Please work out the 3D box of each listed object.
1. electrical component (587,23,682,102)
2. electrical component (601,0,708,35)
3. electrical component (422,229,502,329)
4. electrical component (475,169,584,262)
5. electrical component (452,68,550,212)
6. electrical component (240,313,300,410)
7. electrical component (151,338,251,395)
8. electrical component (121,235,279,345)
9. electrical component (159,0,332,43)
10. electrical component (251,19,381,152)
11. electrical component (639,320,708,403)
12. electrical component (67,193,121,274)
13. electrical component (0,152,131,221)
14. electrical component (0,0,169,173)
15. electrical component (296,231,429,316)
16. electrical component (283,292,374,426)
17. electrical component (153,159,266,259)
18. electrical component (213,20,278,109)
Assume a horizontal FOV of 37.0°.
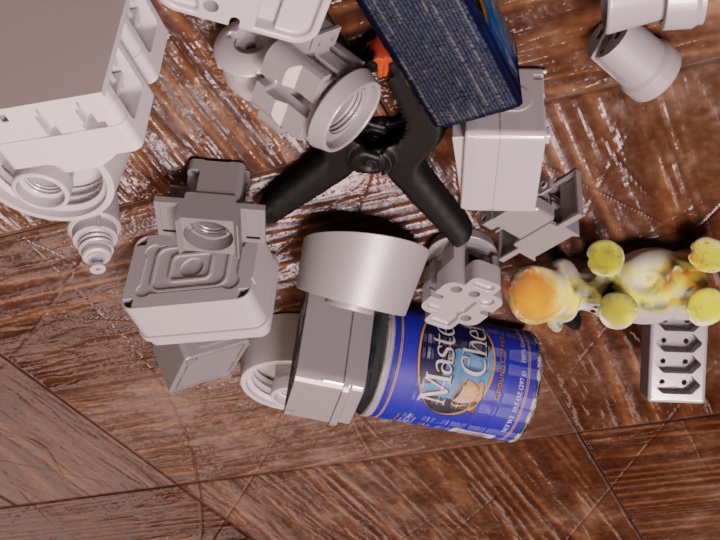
[{"bbox_3d":[0.169,-0.133,0.668,0.046,0.040,0.040,31,138,-26],"label":"electrical component"},{"bbox_3d":[0.169,-0.160,0.621,0.055,0.045,0.045,-2,145,8],"label":"electrical component"},{"bbox_3d":[0.082,0.004,0.860,0.058,0.057,0.078,20,143,-21],"label":"electrical component"},{"bbox_3d":[0.124,-0.045,0.798,0.064,0.042,0.081,27,139,-29],"label":"electrical component"},{"bbox_3d":[0.092,-0.083,0.728,0.061,0.061,0.096,2,146,4],"label":"electrical component"},{"bbox_3d":[-0.061,0.094,1.003,0.108,0.060,0.108,3,146,2],"label":"electrical component"},{"bbox_3d":[-0.142,0.058,0.949,0.062,0.061,0.096,-15,159,-28],"label":"electrical component"},{"bbox_3d":[-0.128,0.014,0.879,0.113,0.078,0.057,-5,142,14],"label":"electrical component"},{"bbox_3d":[-0.063,-0.176,0.609,0.095,0.059,0.053,13,145,-13],"label":"electrical component"},{"bbox_3d":[-0.025,-0.109,0.660,0.057,0.058,0.078,40,132,16],"label":"electrical component"},{"bbox_3d":[0.266,0.067,0.927,0.047,0.083,0.075,2,-176,3],"label":"electrical component"},{"bbox_3d":[-0.204,-0.032,0.826,0.040,0.078,0.040,-10,145,-7],"label":"electrical component"},{"bbox_3d":[-0.222,-0.078,0.768,0.108,0.060,0.108,3,146,2],"label":"electrical component"},{"bbox_3d":[-0.221,-0.115,0.674,0.186,0.105,0.060,-6,144,15],"label":"electrical component"},{"bbox_3d":[0.000,0.000,0.849,0.099,0.064,0.099,15,-179,0],"label":"electrical component"},{"bbox_3d":[-0.025,0.066,0.914,0.057,0.113,0.078,12,145,-6],"label":"electrical component"},{"bbox_3d":[-0.109,-0.047,0.799,0.081,0.063,0.042,5,147,-1],"label":"electrical component"},{"bbox_3d":[-0.067,-0.129,0.695,0.048,0.048,0.062,1,153,4],"label":"electrical component"}]
